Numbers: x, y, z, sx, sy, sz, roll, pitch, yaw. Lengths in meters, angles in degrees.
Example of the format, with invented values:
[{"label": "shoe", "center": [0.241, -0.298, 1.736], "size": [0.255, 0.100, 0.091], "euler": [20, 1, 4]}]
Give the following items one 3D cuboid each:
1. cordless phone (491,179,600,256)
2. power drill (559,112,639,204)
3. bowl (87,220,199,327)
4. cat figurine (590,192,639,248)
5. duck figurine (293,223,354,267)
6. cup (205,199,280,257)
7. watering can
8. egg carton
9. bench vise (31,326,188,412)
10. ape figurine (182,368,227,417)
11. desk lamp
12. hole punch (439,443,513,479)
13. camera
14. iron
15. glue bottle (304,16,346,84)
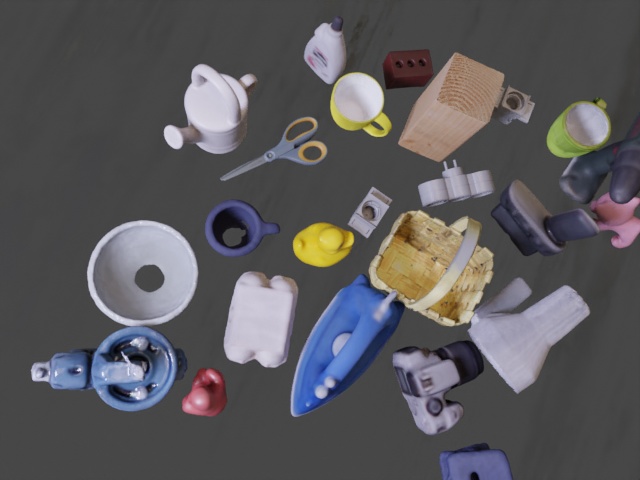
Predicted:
[{"label": "cordless phone", "center": [0.392, -0.048, 0.983], "size": [0.094, 0.185, 0.147], "euler": [-43, 89, -13]}, {"label": "power drill", "center": [0.520, -0.134, 1.006], "size": [0.075, 0.208, 0.230], "euler": [36, 77, -1]}, {"label": "bowl", "center": [-0.277, 0.056, 0.915], "size": [0.167, 0.074, 0.167], "euler": [2, 81, -9]}, {"label": "cat figurine", "center": [0.547, -0.044, 1.042], "size": [0.128, 0.117, 0.067], "euler": [27, 78, -4]}, {"label": "duck figurine", "center": [0.009, 0.003, 0.964], "size": [0.104, 0.086, 0.077], "euler": [-5, 81, -10]}, {"label": "cup", "center": [-0.127, -0.013, 0.940], "size": [0.118, 0.095, 0.092], "euler": [-1, 81, -9]}, {"label": "watering can", "center": [-0.168, -0.208, 0.914], "size": [0.101, 0.194, 0.173], "euler": [25, 78, -4]}, {"label": "egg carton", "center": [-0.096, 0.129, 0.935], "size": [0.107, 0.069, 0.150], "euler": [10, 79, -7]}, {"label": "bench vise", "center": [-0.301, 0.196, 0.814], "size": [0.207, 0.219, 0.121], "euler": [-19, 84, -11]}, {"label": "ape figurine", "center": [-0.180, 0.243, 0.891], "size": [0.078, 0.092, 0.076], "euler": [-32, 87, -12]}, {"label": "desk lamp", "center": [0.322, 0.142, 0.926], "size": [0.203, 0.213, 0.118], "euler": [-37, 88, -13]}, {"label": "hole punch", "center": [0.257, 0.398, 0.936], "size": [0.101, 0.091, 0.109], "euler": [-8, 82, -10]}, {"label": "camera", "center": [0.209, 0.233, 0.951], "size": [0.137, 0.100, 0.143], "euler": [-19, 84, -11]}, {"label": "iron", "center": [0.040, 0.179, 0.911], "size": [0.118, 0.141, 0.258], "euler": [36, 77, -2]}, {"label": "glue bottle", "center": [0.016, -0.333, 0.975], "size": [0.078, 0.173, 0.037], "euler": [42, 77, 0]}]
